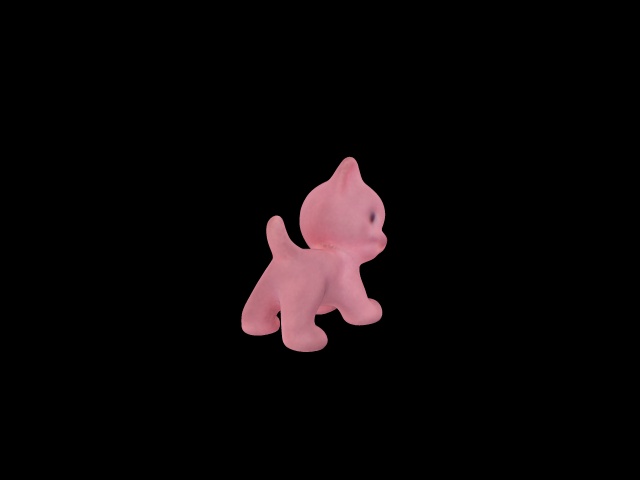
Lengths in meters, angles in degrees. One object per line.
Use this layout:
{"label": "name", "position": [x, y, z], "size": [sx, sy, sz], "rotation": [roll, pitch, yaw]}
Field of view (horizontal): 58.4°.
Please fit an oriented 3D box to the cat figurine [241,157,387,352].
{"label": "cat figurine", "position": [0.004, 0.001, 0.400], "size": [0.067, 0.118, 0.128], "rotation": [8, 14, 35]}
